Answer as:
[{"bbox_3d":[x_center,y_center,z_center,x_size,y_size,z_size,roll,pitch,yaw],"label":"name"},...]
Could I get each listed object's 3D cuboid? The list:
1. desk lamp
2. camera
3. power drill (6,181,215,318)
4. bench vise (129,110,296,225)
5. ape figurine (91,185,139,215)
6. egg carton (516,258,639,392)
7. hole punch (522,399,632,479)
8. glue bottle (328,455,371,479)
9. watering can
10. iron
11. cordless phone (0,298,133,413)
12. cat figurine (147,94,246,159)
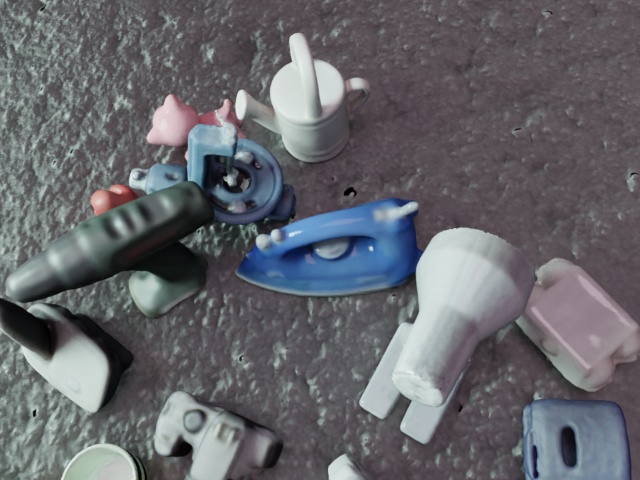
[{"bbox_3d":[0.133,0.111,0.628,0.117,0.214,0.203,27,75,14],"label":"desk lamp"},{"bbox_3d":[-0.132,0.262,0.658,0.143,0.101,0.137,19,73,12],"label":"camera"},{"bbox_3d":[-0.223,0.026,0.694,0.230,0.208,0.075,-35,71,-7],"label":"power drill"},{"bbox_3d":[-0.144,-0.073,0.717,0.207,0.220,0.121,-14,69,0],"label":"bench vise"},{"bbox_3d":[-0.281,-0.042,0.786,0.076,0.092,0.078,24,74,13],"label":"ape figurine"},{"bbox_3d":[0.306,0.101,0.693,0.107,0.069,0.150,-38,71,-8],"label":"egg carton"},{"bbox_3d":[0.280,0.234,0.636,0.101,0.091,0.108,1,70,6],"label":"hole punch"},{"bbox_3d":[0.037,0.266,0.603,0.037,0.173,0.078,-37,71,-8],"label":"glue bottle"},{"bbox_3d":[-0.022,-0.187,0.760,0.173,0.194,0.100,-33,70,-7],"label":"watering can"},{"bbox_3d":[0.007,0.003,0.717,0.258,0.141,0.118,-11,69,1],"label":"iron"},{"bbox_3d":[-0.319,0.129,0.678,0.147,0.185,0.094,29,75,15],"label":"cordless phone"},{"bbox_3d":[-0.177,-0.164,0.807,0.128,0.118,0.067,-18,69,-1],"label":"cat figurine"}]
